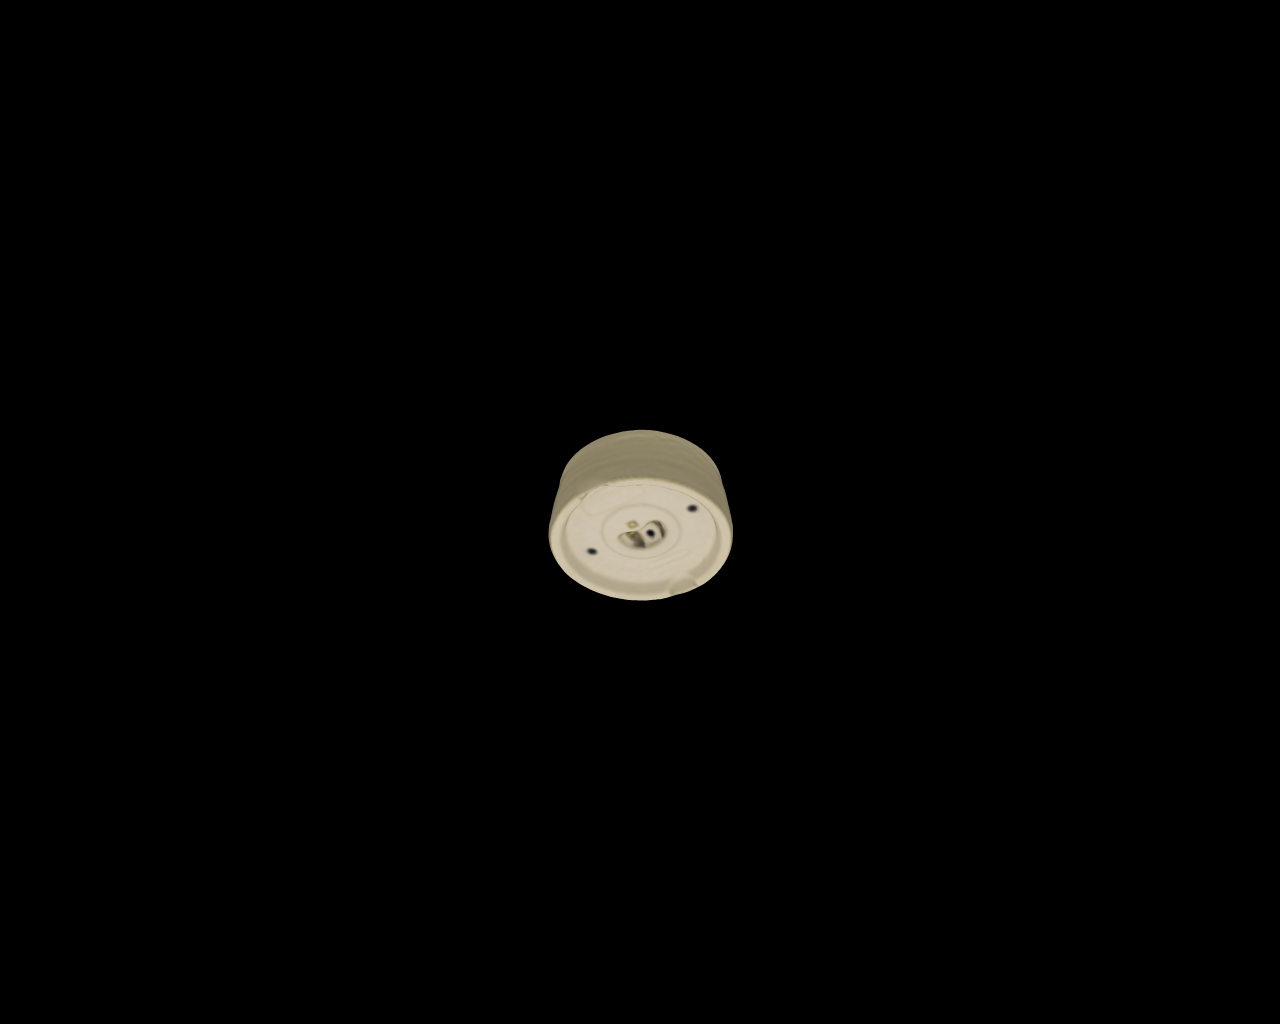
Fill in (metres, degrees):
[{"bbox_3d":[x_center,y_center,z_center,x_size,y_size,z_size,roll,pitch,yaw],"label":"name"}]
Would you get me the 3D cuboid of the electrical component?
[{"bbox_3d":[0.001,-0.003,0.650,0.108,0.060,0.108,0,-44,0],"label":"electrical component"}]
